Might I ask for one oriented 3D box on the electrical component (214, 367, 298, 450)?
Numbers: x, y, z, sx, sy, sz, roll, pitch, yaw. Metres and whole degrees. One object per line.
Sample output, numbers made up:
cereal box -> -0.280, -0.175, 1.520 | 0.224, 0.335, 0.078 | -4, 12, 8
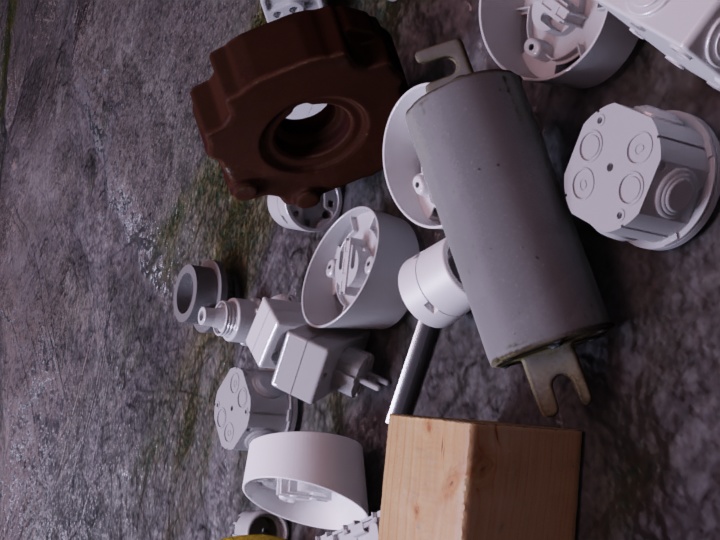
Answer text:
electrical component -> -0.094, 0.127, 0.974 | 0.080, 0.051, 0.080 | -21, 65, 55

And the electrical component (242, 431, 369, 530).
electrical component -> -0.042, 0.164, 0.839 | 0.099, 0.099, 0.064 | -33, 49, 51

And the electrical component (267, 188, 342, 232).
electrical component -> -0.050, -0.061, 0.951 | 0.047, 0.055, 0.055 | 5, 86, 62

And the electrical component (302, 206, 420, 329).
electrical component -> 0.000, 0.000, 0.841 | 0.099, 0.064, 0.099 | -24, 62, 54

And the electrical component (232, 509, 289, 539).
electrical component -> -0.090, 0.231, 0.953 | 0.046, 0.040, 0.040 | -18, 67, 63

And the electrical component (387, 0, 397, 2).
electrical component -> -0.001, -0.255, 0.895 | 0.043, 0.081, 0.043 | -22, 64, 55

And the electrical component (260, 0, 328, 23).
electrical component -> -0.059, -0.249, 0.979 | 0.095, 0.054, 0.059 | 72, -170, -64

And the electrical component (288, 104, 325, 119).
electrical component -> -0.063, -0.147, 0.993 | 0.096, 0.061, 0.061 | 122, 143, -46

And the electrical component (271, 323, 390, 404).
electrical component -> -0.014, 0.076, 0.844 | 0.076, 0.083, 0.047 | 23, 106, 19

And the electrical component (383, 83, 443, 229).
electrical component -> 0.064, -0.077, 0.756 | 0.099, 0.064, 0.099 | -22, 64, 55

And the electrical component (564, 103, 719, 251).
electrical component -> 0.159, -0.053, 0.607 | 0.080, 0.051, 0.080 | -21, 64, 55

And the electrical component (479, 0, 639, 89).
electrical component -> 0.128, -0.164, 0.674 | 0.099, 0.064, 0.099 | -22, 64, 55

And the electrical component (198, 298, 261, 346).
electrical component -> -0.124, 0.048, 1.033 | 0.048, 0.062, 0.048 | -22, 64, 55

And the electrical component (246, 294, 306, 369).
electrical component -> -0.063, 0.046, 0.930 | 0.076, 0.066, 0.047 | 54, 127, 49

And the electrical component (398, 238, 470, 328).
electrical component -> 0.062, 0.006, 0.748 | 0.047, 0.055, 0.055 | -36, 52, 45

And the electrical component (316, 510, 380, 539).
electrical component -> 0.005, 0.216, 0.776 | 0.121, 0.063, 0.078 | -37, 51, 49

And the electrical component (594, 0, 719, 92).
electrical component -> 0.178, -0.129, 0.553 | 0.048, 0.100, 0.099 | -55, 37, 15
